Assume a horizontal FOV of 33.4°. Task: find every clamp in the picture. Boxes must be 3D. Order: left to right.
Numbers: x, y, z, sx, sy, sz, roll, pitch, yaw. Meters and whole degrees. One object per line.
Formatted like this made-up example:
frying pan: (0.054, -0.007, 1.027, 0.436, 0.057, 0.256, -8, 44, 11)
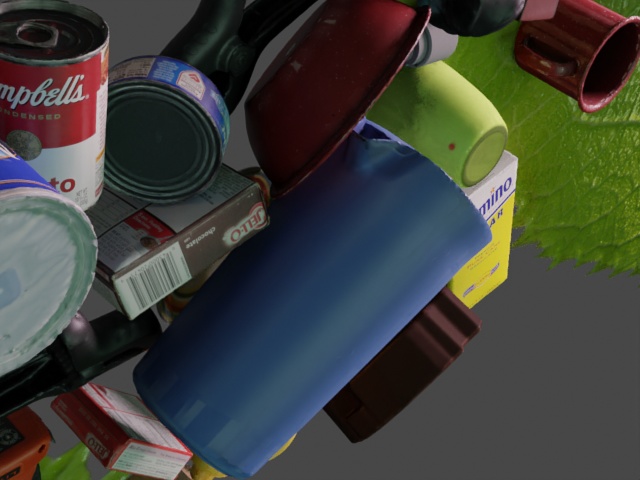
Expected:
clamp: (-0.156, 0.072, 0.680, 0.165, 0.036, 0.209, -34, 173, 29)
clamp: (-0.053, -0.125, 0.670, 0.120, 0.039, 0.172, 3, 125, -53)

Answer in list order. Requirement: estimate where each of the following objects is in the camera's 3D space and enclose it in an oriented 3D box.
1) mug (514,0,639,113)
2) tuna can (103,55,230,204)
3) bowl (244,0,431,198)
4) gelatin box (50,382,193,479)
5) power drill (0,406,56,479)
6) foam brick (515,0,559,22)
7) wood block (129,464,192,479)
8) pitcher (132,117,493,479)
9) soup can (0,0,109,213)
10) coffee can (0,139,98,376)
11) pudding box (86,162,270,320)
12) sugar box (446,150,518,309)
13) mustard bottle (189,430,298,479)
mug: (0.220, -0.169, 0.943, 0.117, 0.082, 0.093, -25, 140, -38)
tuna can: (-0.097, -0.065, 0.629, 0.033, 0.086, 0.086, -80, 179, -51)
bowl: (0.000, -0.106, 0.697, 0.162, 0.055, 0.162, -48, -168, 14)
gelatin box: (-0.146, 0.141, 0.786, 0.030, 0.073, 0.089, -53, 149, 2)
power drill: (-0.248, 0.207, 0.737, 0.184, 0.057, 0.188, -32, 147, -36)
foam brick: (0.164, -0.219, 0.847, 0.051, 0.053, 0.078, -19, 135, -43)
wood block: (-0.085, 0.281, 0.881, 0.091, 0.206, 0.090, -49, 149, -4)
pitcher: (-0.005, 0.044, 0.731, 0.243, 0.149, 0.145, -47, -169, -4)
soup can: (-0.149, -0.068, 0.571, 0.068, 0.069, 0.102, -25, 140, -38)
coffee can: (-0.188, -0.013, 0.506, 0.102, 0.140, 0.103, -33, 144, -28)
pudding box: (-0.102, -0.011, 0.668, 0.113, 0.090, 0.039, -34, 133, -25)
sugar box: (0.146, -0.004, 1.051, 0.093, 0.048, 0.176, -37, 147, -24)
mustard bottle: (-0.055, 0.125, 0.868, 0.192, 0.096, 0.058, -58, -178, 20)
